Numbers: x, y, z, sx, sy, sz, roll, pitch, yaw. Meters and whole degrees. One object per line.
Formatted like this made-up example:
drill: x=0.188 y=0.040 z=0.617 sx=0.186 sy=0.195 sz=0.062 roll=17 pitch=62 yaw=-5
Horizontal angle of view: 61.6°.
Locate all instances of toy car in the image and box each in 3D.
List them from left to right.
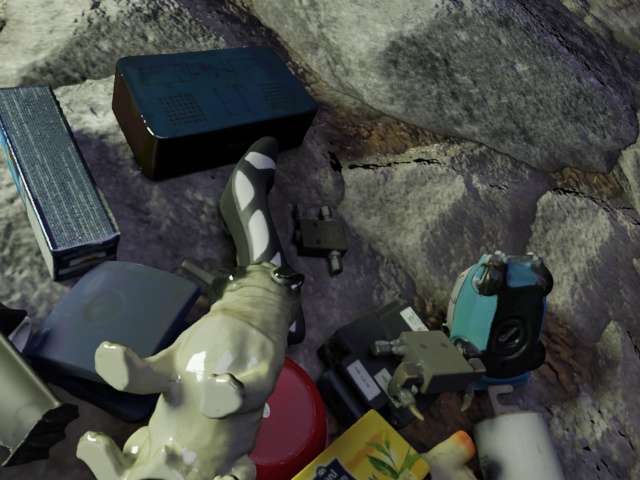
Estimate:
toy car: x=0.192 y=0.084 z=0.617 sx=0.109 sy=0.161 sz=0.103 roll=0 pitch=13 yaw=-19

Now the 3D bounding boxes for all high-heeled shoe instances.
high-heeled shoe: x=-0.047 y=-0.009 z=0.587 sx=0.145 sy=0.086 sz=0.249 roll=30 pitch=53 yaw=-9

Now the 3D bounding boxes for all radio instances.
radio: x=-0.128 y=-0.164 z=0.662 sx=0.229 sy=0.073 sz=0.131 roll=-20 pitch=67 yaw=-37

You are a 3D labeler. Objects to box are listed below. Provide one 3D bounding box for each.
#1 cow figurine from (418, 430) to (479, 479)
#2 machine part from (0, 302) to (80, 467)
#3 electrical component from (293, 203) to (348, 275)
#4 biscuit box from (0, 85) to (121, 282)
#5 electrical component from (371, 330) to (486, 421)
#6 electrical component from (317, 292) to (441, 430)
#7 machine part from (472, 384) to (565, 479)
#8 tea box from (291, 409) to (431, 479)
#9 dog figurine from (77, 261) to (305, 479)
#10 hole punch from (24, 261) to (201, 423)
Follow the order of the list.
cow figurine: x=0.113 y=0.278 z=0.449 sx=0.127 sy=0.085 sz=0.195 roll=-17 pitch=56 yaw=-14
machine part: x=-0.235 y=0.098 z=0.388 sx=0.139 sy=0.039 sz=0.084 roll=40 pitch=66 yaw=17
electrical component: x=-0.001 y=-0.002 z=0.640 sx=0.063 sy=0.021 sz=0.094 roll=4 pitch=56 yaw=-24
biscuit box: x=-0.263 y=-0.062 z=0.527 sx=0.063 sy=0.059 sz=0.203 roll=-18 pitch=67 yaw=-33
electrical component: x=0.106 y=0.127 z=0.515 sx=0.102 sy=0.045 sz=0.078 roll=-1 pitch=29 yaw=-30
electrical component: x=0.065 y=0.132 z=0.554 sx=0.134 sy=0.058 sz=0.115 roll=-23 pitch=68 yaw=-36
machine part: x=0.205 y=0.259 z=0.520 sx=0.079 sy=0.079 sz=0.243 roll=7 pitch=55 yaw=-22
tea box: x=-0.001 y=0.211 z=0.393 sx=0.068 sy=0.098 sz=0.169 roll=41 pitch=32 yaw=21
dog figurine: x=-0.070 y=0.115 z=0.415 sx=0.121 sy=0.172 sz=0.190 roll=22 pitch=18 yaw=12
hole punch: x=-0.172 y=0.076 z=0.458 sx=0.116 sy=0.092 sz=0.142 roll=27 pitch=53 yaw=-2
